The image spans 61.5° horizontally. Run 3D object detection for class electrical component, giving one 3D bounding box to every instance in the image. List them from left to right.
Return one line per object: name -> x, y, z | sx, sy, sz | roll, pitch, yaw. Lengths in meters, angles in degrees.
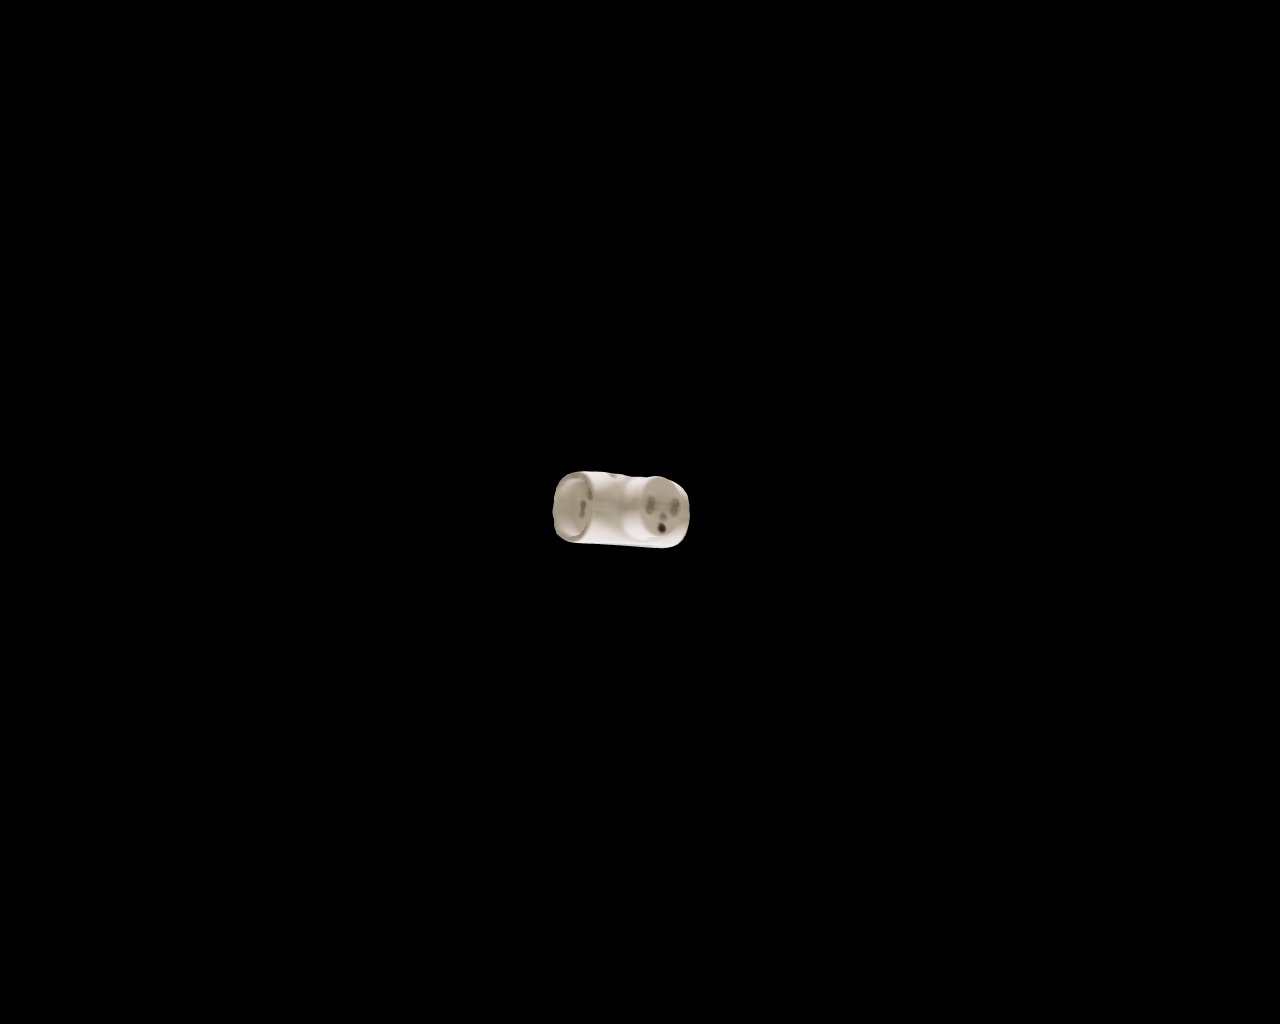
electrical component -> 0.001, -0.003, 0.650 | 0.077, 0.044, 0.079 | 5, -8, -40
